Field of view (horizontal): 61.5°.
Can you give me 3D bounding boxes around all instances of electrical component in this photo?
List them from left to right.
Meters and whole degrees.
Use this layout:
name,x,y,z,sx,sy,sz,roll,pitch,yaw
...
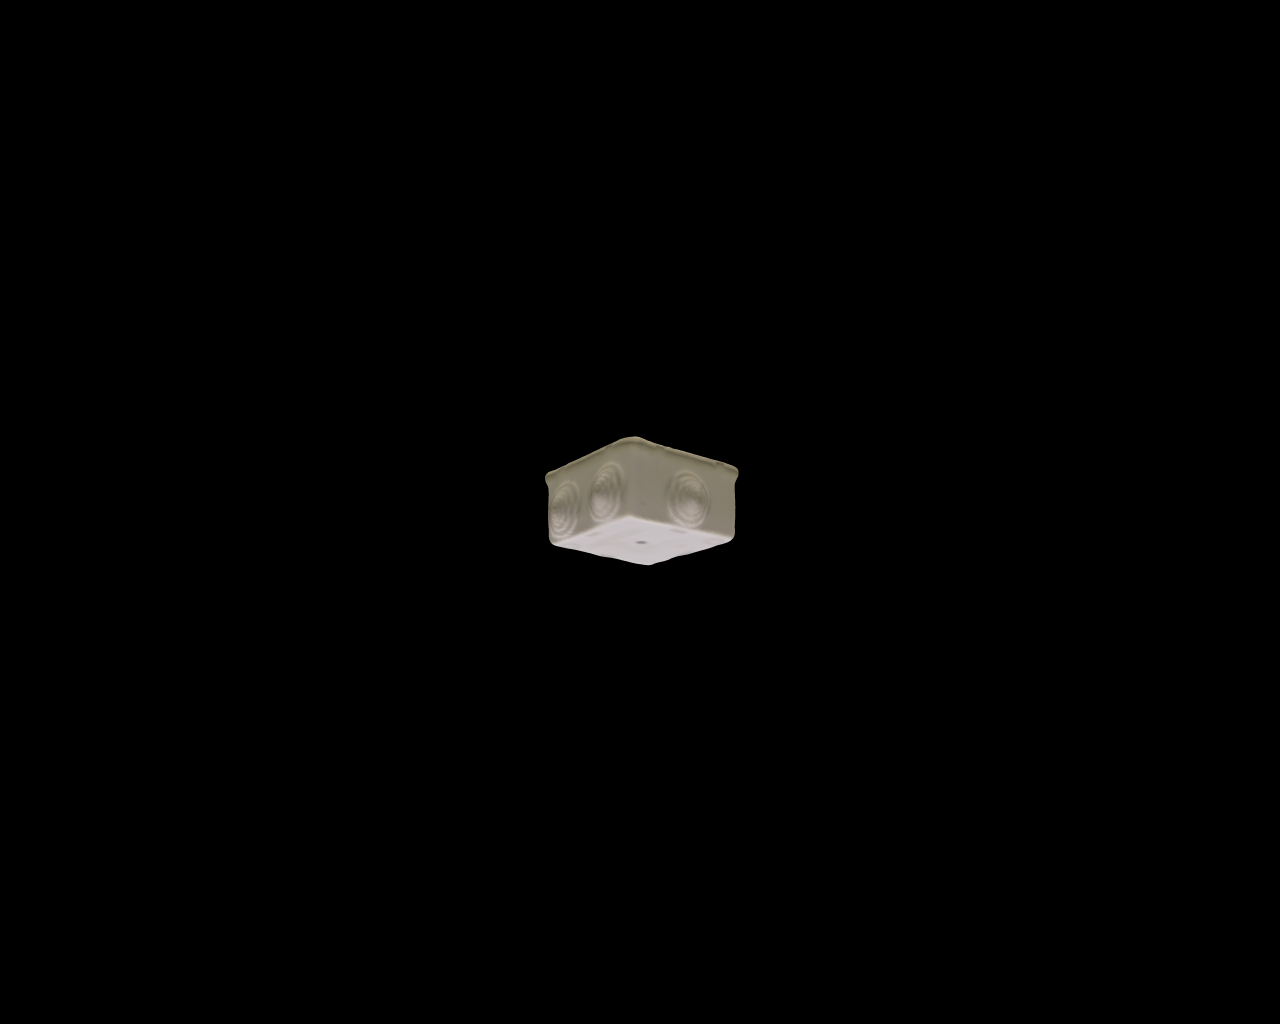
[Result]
name,x,y,z,sx,sy,sz,roll,pitch,yaw
electrical component,0.001,-0.003,0.650,0.100,0.048,0.099,14,-22,-38
